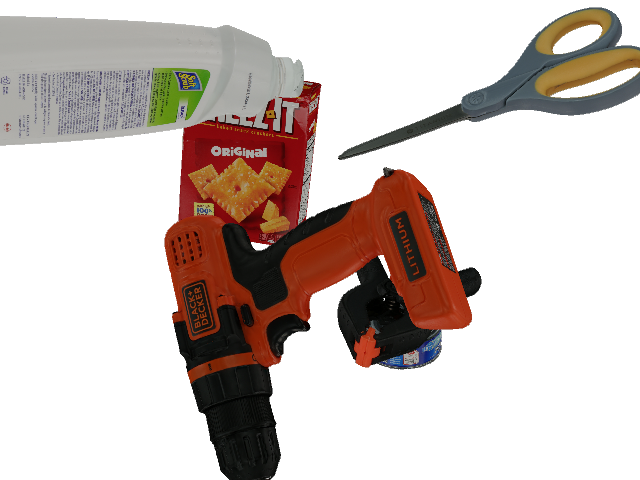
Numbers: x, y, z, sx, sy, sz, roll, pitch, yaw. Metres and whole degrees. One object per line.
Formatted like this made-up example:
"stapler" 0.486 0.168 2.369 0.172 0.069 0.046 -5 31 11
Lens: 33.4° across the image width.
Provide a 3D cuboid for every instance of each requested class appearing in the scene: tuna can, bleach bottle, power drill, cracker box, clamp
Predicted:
"tuna can" 0.087 0.099 1.142 0.086 0.034 0.086 -1 29 0
"bleach bottle" -0.138 -0.117 0.803 0.250 0.068 0.103 -2 -37 -17
"power drill" -0.004 0.048 0.679 0.188 0.184 0.057 -21 -16 16
"cracker box" -0.095 -0.106 1.389 0.164 0.214 0.072 10 23 7
"clamp" 0.054 0.047 0.904 0.120 0.039 0.171 16 27 24

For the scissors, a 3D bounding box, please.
"scissors" 0.110 -0.101 0.685 0.202 0.096 0.016 -8 -43 25
